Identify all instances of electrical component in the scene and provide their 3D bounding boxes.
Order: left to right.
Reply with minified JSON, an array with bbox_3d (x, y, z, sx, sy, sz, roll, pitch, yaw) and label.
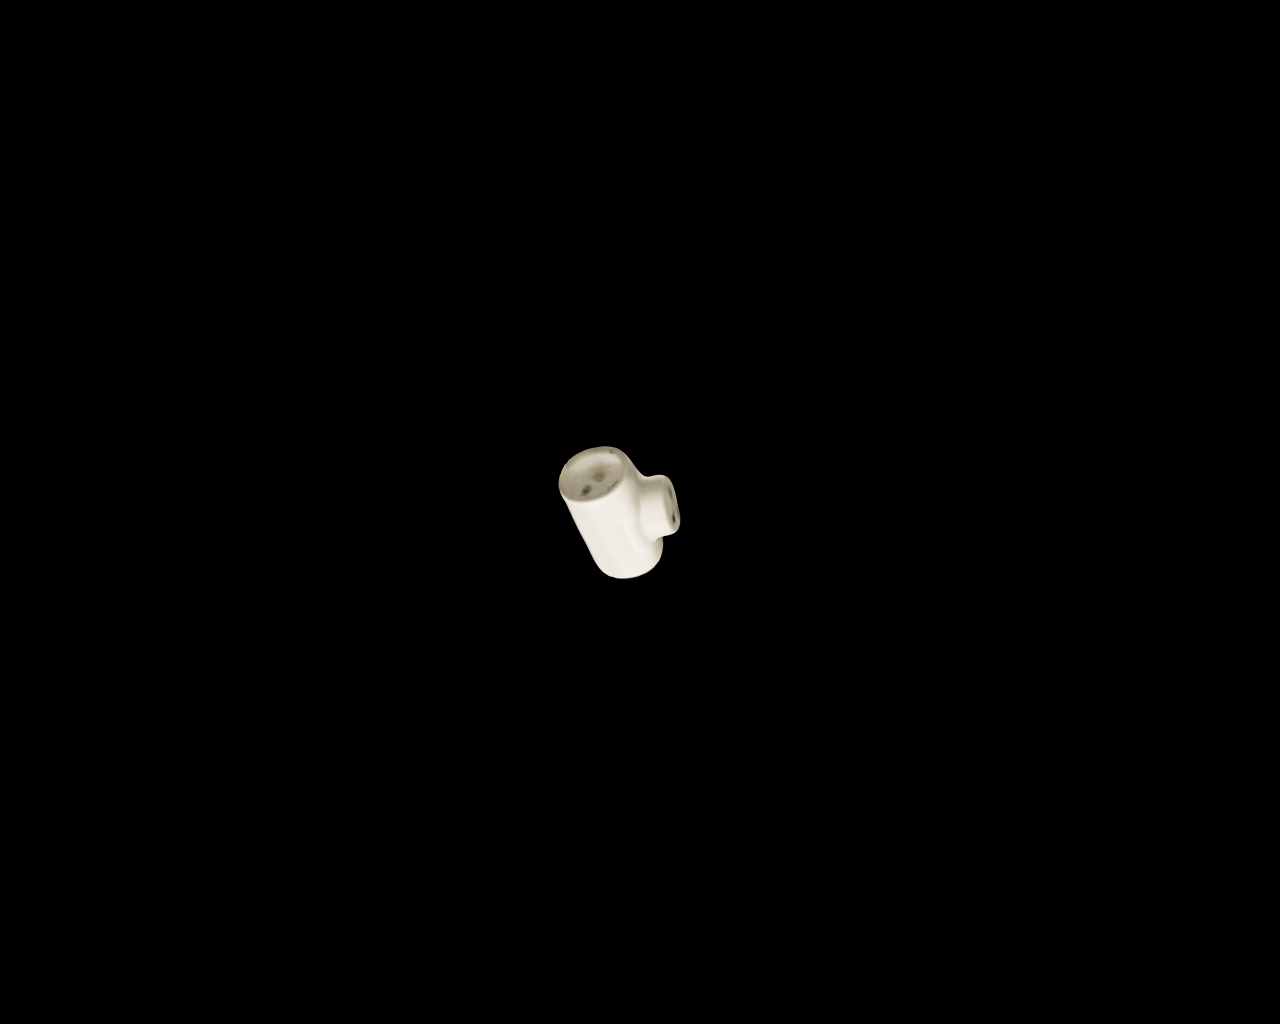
[{"bbox_3d":[0.001,-0.003,0.650,0.079,0.043,0.077,-11,-43,12],"label":"electrical component"}]
